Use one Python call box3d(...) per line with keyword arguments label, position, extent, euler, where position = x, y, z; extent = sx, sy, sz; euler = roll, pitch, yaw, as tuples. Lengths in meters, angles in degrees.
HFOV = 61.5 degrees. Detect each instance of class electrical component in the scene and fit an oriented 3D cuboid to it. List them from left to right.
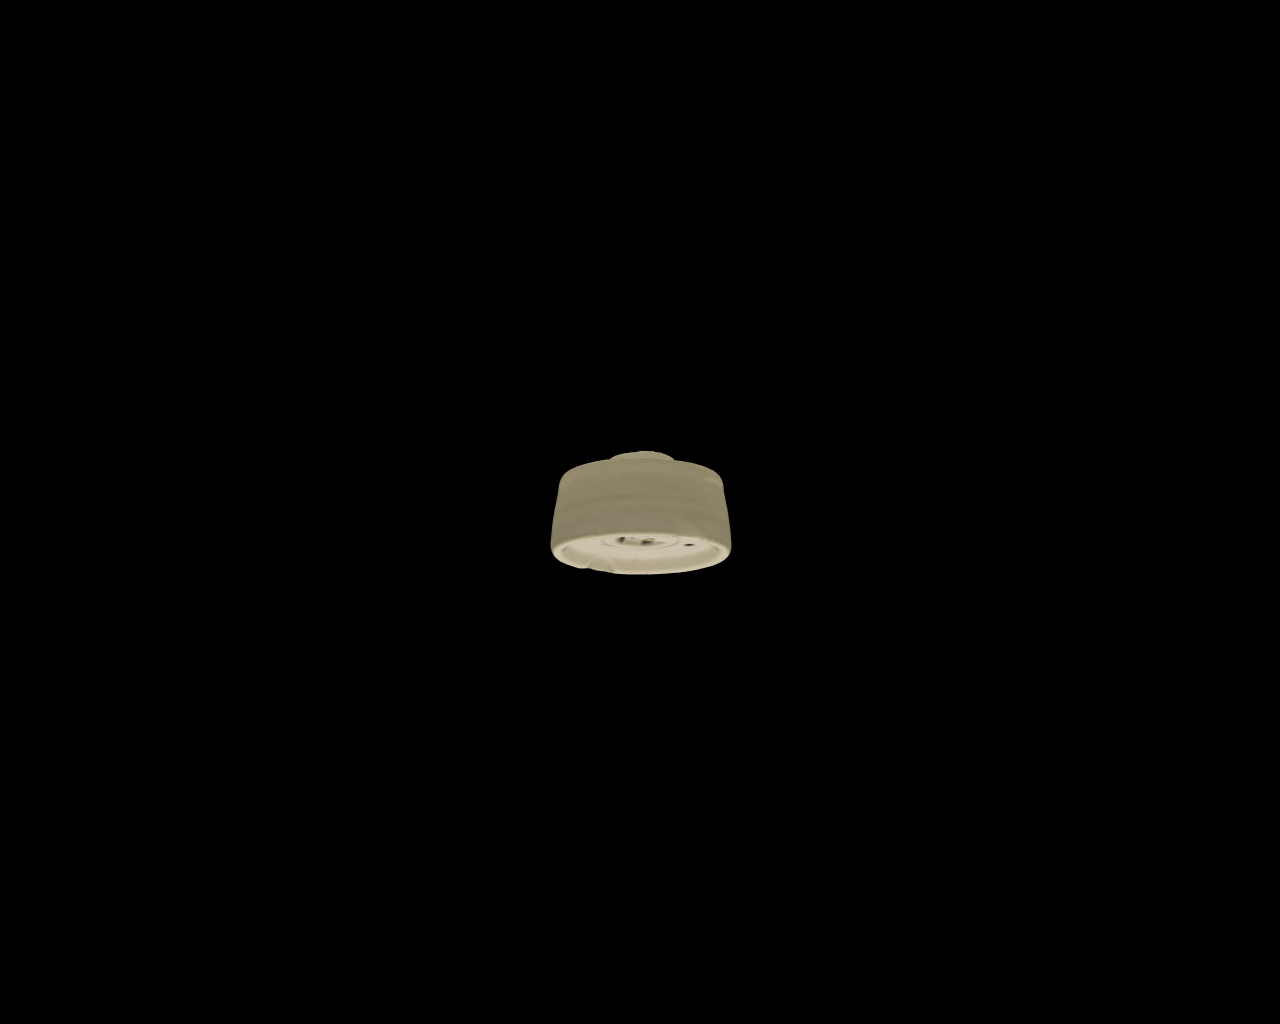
box3d(label="electrical component", position=(0.001, -0.003, 0.650), extent=(0.108, 0.060, 0.108), euler=(0, -15, 0))
